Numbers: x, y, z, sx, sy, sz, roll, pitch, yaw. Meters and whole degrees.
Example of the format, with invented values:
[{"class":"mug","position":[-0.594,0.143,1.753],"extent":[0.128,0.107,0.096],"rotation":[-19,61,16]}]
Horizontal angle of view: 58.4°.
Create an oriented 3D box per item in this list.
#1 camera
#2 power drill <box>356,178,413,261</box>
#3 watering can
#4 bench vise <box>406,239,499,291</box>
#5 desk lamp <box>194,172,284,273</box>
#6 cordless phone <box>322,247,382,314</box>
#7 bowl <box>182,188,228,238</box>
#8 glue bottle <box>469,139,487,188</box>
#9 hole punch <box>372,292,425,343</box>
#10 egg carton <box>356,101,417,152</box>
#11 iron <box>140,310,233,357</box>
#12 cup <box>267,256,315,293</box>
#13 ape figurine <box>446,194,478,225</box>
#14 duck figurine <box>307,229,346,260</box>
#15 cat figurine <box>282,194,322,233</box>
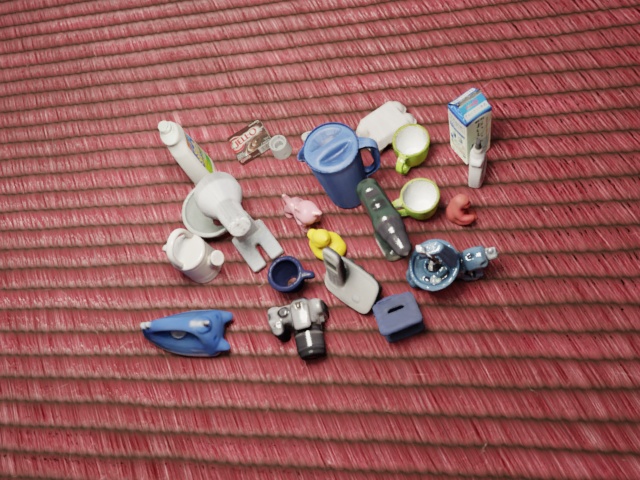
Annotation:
[{"class":"camera","position":[-0.047,0.216,1.367],"extent":[0.143,0.101,0.136],"rotation":[-16,66,8]},{"class":"power drill","position":[0.162,-0.029,1.349],"extent":[0.075,0.209,0.229],"rotation":[-29,65,2]},{"class":"watering can","position":[-0.325,0.034,1.457],"extent":[0.172,0.194,0.101],"rotation":[-11,67,10]},{"class":"bench vise","position":[0.287,0.032,1.287],"extent":[0.207,0.220,0.121],"rotation":[-29,65,2]},{"class":"desk lamp","position":[-0.206,-0.050,1.448],"extent":[0.118,0.214,0.203],"rotation":[-39,65,-2]},{"class":"cordless phone","position":[0.068,0.089,1.340],"extent":[0.147,0.185,0.094],"rotation":[32,80,23]},{"class":"bowl","position":[-0.284,-0.075,1.555],"extent":[0.167,0.075,0.167],"rotation":[-5,68,13]},{"class":"glue bottle","position":[0.379,-0.194,1.377],"extent":[0.037,0.173,0.078],"rotation":[10,72,18]},{"class":"hole punch","position":[0.178,0.174,1.331],"extent":[0.108,0.091,0.101],"rotation":[-23,65,5]},{"class":"egg carton","position":[0.175,-0.301,1.528],"extent":[0.150,0.069,0.107],"rotation":[-35,65,-1]},{"class":"iron","position":[-0.353,0.221,1.420],"extent":[0.257,0.142,0.118],"rotation":[-4,68,13]},{"class":"cup","position":[-0.062,0.095,1.421],"extent":[0.117,0.095,0.092],"rotation":[-1,69,14]},{"class":"ape figurine","position":[0.342,-0.081,1.387],"extent":[0.076,0.092,0.078],"rotation":[-2,69,14]},{"class":"duck figurine","position":[0.013,0.005,1.441],"extent":[0.104,0.086,0.077],"rotation":[27,78,22]},{"class":"cat figurine","position":[-0.049,-0.077,1.472],"extent":[0.127,0.118,0.067],"rotation":[39,83,24]}]
